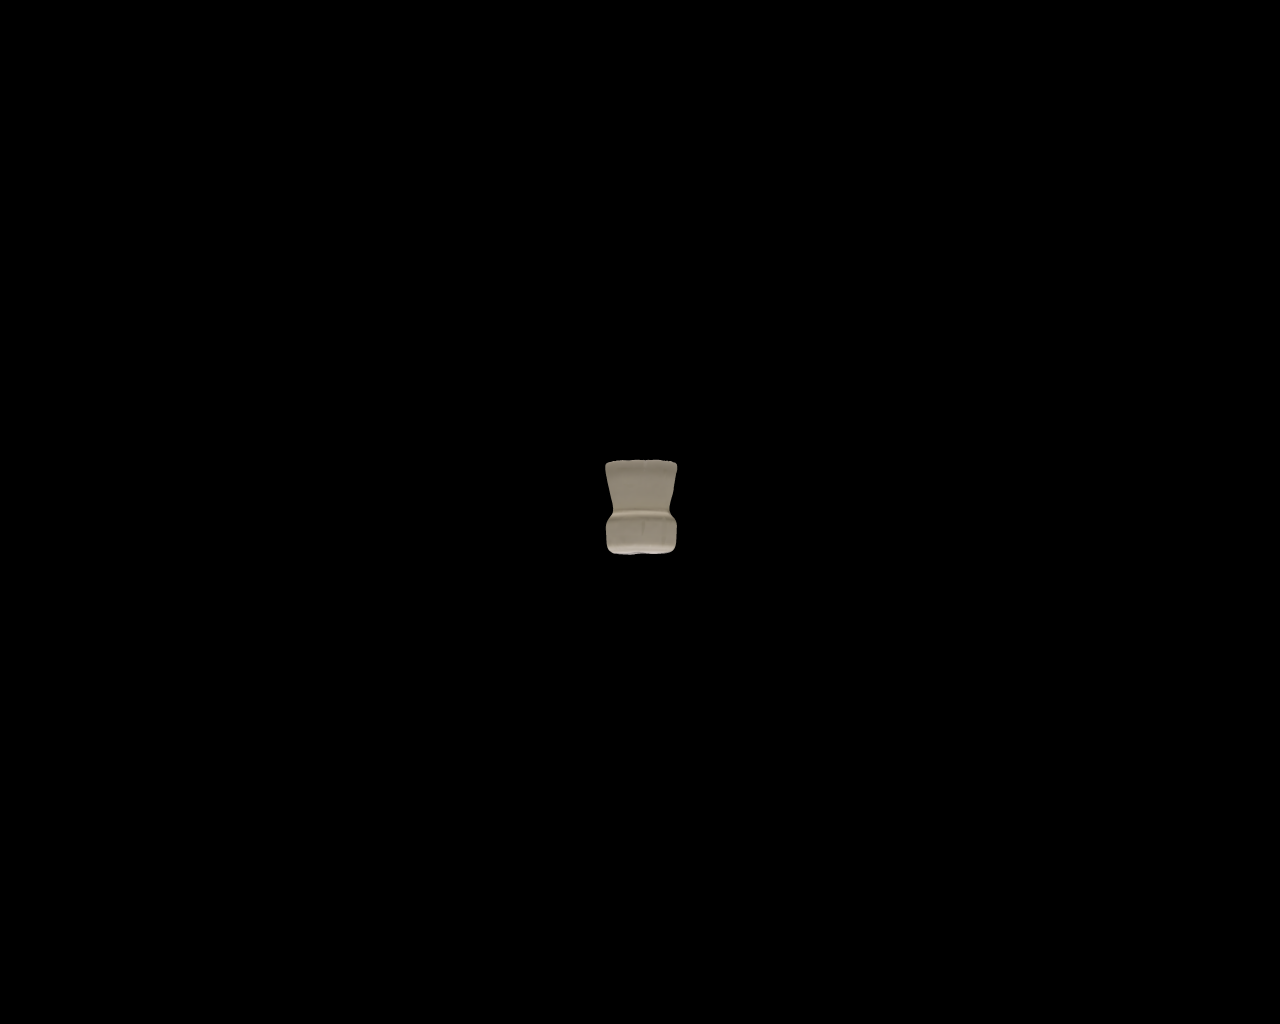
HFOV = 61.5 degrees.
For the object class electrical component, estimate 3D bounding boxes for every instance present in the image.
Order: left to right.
[{"bbox_3d":[0.001,-0.003,0.650,0.045,0.055,0.045,0,-5,0],"label":"electrical component"}]
